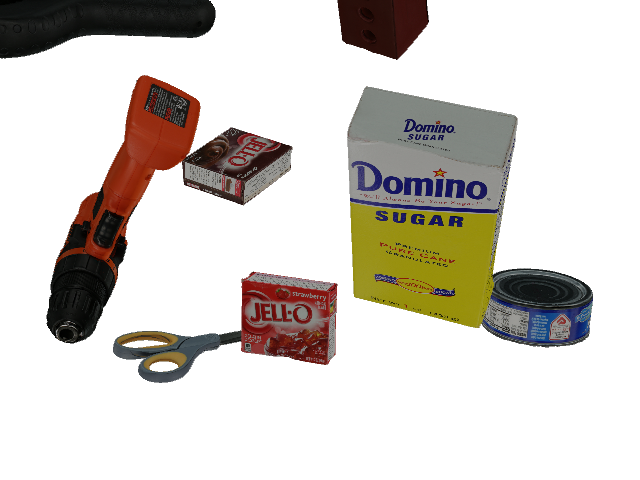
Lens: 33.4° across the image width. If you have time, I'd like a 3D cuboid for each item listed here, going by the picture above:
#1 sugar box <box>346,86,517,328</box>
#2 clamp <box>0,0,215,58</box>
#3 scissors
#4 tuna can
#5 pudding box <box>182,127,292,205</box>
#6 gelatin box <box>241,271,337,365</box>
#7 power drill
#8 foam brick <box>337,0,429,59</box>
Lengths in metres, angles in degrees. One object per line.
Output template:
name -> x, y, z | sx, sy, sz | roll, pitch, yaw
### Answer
sugar box -> 0.066, -0.015, 0.669 | 0.093, 0.048, 0.176 | 13, -31, 13
clamp -> -0.162, -0.143, 0.634 | 0.171, 0.039, 0.120 | -11, 31, -29
scissors -> -0.122, 0.121, 1.160 | 0.201, 0.016, 0.096 | 0, 27, -20
tuna can -> 0.171, 0.051, 0.841 | 0.086, 0.034, 0.086 | 2, 19, -1
pudding box -> -0.100, -0.091, 1.291 | 0.090, 0.039, 0.113 | 18, 37, 23
gelatin box -> -0.030, 0.072, 0.998 | 0.089, 0.073, 0.030 | 7, 17, 18
power drill -> -0.166, -0.028, 0.871 | 0.057, 0.188, 0.184 | 24, 31, -18
foam brick -> 0.047, -0.187, 0.813 | 0.053, 0.051, 0.078 | 23, -31, 24
